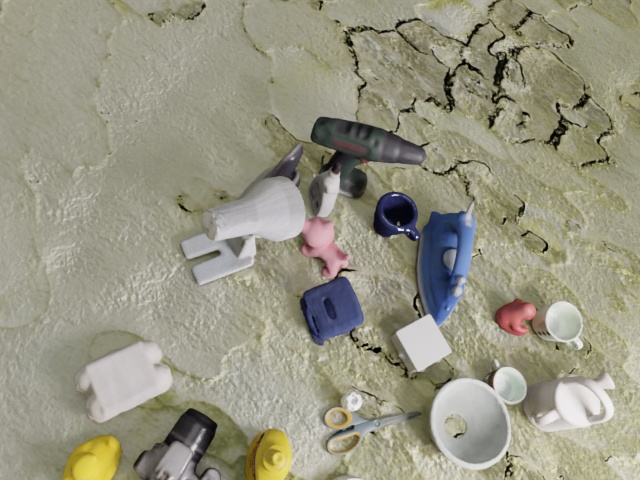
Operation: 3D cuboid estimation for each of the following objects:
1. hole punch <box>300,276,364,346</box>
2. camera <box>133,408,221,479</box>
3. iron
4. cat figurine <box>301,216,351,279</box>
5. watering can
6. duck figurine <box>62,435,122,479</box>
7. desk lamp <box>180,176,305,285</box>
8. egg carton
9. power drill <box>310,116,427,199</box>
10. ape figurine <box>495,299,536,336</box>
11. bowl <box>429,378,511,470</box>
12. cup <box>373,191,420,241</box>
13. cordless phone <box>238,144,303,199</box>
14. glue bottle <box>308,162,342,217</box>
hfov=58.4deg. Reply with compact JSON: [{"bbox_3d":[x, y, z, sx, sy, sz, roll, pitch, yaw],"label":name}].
[{"bbox_3d":[0.022,0.138,1.118,0.101,0.091,0.108,-17,74,-20],"label":"hole punch"},{"bbox_3d":[-0.218,0.364,0.958,0.143,0.100,0.137,32,64,-1],"label":"camera"},{"bbox_3d":[0.278,0.049,1.195,0.119,0.141,0.258,14,66,-9],"label":"iron"},{"bbox_3d":[0.011,0.004,1.154,0.128,0.117,0.067,43,65,5],"label":"cat figurine"},{"bbox_3d":[0.497,0.310,1.119,0.101,0.194,0.173,41,65,4],"label":"watering can"},{"bbox_3d":[-0.371,0.363,0.925,0.077,0.086,0.105,42,65,4],"label":"duck figurine"},{"bbox_3d":[-0.145,-0.019,1.068,0.204,0.213,0.118,-23,76,-22],"label":"desk lamp"},{"bbox_3d":[-0.339,0.240,0.992,0.150,0.069,0.107,-24,77,-22],"label":"egg carton"},{"bbox_3d":[0.083,-0.170,1.194,0.230,0.208,0.076,20,65,-6],"label":"power drill"},{"bbox_3d":[0.423,0.159,1.217,0.076,0.092,0.078,20,65,-6],"label":"ape figurine"},{"bbox_3d":[0.277,0.356,1.108,0.168,0.074,0.167,5,67,-13],"label":"bowl"},{"bbox_3d":[0.160,-0.035,1.223,0.092,0.095,0.117,-36,81,-24],"label":"cup"},{"bbox_3d":[-0.096,-0.113,1.135,0.094,0.185,0.148,35,64,1],"label":"cordless phone"},{"bbox_3d":[0.017,-0.113,1.172,0.037,0.173,0.078,-8,71,-17],"label":"glue bottle"}]
